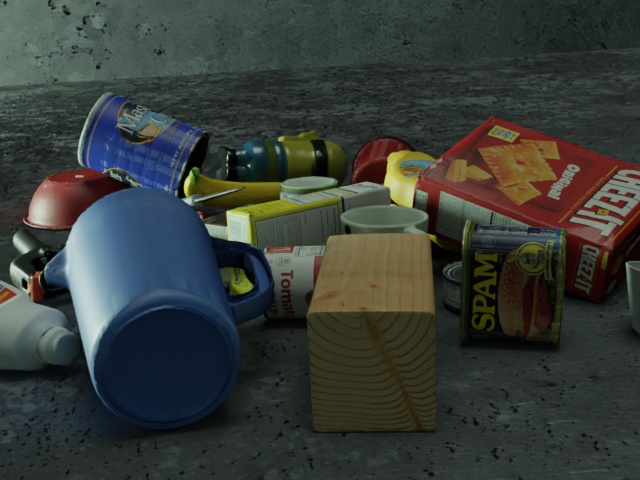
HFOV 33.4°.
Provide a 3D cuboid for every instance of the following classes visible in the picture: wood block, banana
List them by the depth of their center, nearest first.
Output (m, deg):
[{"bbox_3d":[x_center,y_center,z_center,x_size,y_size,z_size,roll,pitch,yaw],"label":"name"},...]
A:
[{"bbox_3d":[0.045,0.064,0.835,0.090,0.091,0.206,-1,15,5],"label":"wood block"},{"bbox_3d":[-0.106,-0.061,1.380,0.070,0.037,0.197,-11,-11,44],"label":"banana"}]

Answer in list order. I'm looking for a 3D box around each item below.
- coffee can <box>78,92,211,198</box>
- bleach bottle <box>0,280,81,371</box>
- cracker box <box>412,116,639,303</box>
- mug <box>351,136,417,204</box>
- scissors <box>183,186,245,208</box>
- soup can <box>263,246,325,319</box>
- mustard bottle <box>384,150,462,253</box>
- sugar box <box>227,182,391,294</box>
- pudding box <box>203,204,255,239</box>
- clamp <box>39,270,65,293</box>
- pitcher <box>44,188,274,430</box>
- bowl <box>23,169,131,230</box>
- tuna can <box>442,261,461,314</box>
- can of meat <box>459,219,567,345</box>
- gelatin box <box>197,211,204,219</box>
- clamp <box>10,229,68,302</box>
[{"bbox_3d":[-0.225,-0.117,1.374,0.140,0.103,0.102,22,19,5],"label":"coffee can"},{"bbox_3d":[-0.302,0.066,0.942,0.251,0.068,0.102,11,20,34],"label":"bleach bottle"},{"bbox_3d":[0.224,-0.039,1.075,0.214,0.072,0.163,23,40,29],"label":"cracker box"},{"bbox_3d":[0.073,-0.071,1.359,0.117,0.093,0.081,-30,13,17],"label":"mug"},{"bbox_3d":[-0.170,-0.045,1.284,0.096,0.016,0.202,-3,-6,-26],"label":"scissors"},{"bbox_3d":[0.000,0.039,0.978,0.102,0.068,0.068,-1,15,8],"label":"soup can"},{"bbox_3d":[0.128,-0.054,1.224,0.096,0.058,0.192,-1,29,-27],"label":"mustard bottle"},{"bbox_3d":[-0.007,0.001,1.071,0.175,0.093,0.048,-14,19,-37],"label":"sugar box"},{"bbox_3d":[-0.074,-0.011,1.228,0.090,0.039,0.113,7,18,29],"label":"pudding box"},{"bbox_3d":[-0.183,0.018,1.108,0.165,0.036,0.210,-10,4,11],"label":"clamp"},{"bbox_3d":[-0.124,0.050,0.856,0.149,0.145,0.243,-47,23,3],"label":"pitcher"},{"bbox_3d":[-0.314,-0.059,1.417,0.162,0.055,0.162,-3,15,1],"label":"bowl"},{"bbox_3d":[0.158,0.044,0.998,0.086,0.034,0.086,-2,15,0],"label":"tuna can"},{"bbox_3d":[0.163,0.037,0.898,0.084,0.102,0.057,4,15,13],"label":"can of meat"},{"bbox_3d":[-0.172,-0.011,1.261,0.073,0.030,0.089,-5,13,-8],"label":"gelatin box"},{"bbox_3d":[-0.293,0.022,1.144,0.120,0.039,0.171,-1,15,8],"label":"clamp"}]
